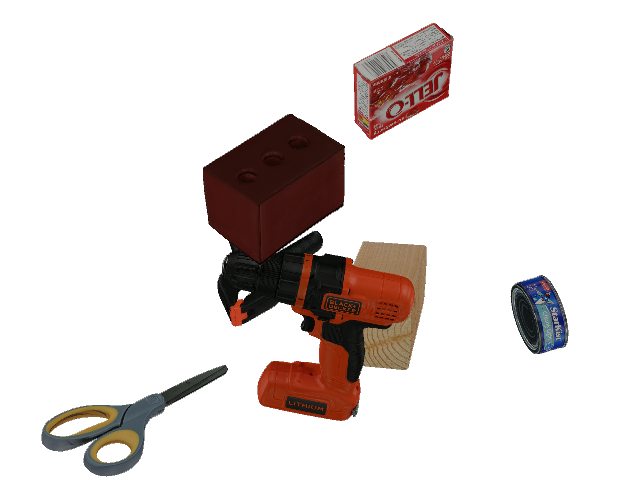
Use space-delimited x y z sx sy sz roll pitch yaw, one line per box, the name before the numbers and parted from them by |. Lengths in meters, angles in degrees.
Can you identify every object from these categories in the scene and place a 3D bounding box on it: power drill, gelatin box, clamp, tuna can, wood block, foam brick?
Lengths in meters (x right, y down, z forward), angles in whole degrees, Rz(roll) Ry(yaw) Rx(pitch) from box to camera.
power drill | -0.014 0.092 1.053 0.184 0.188 0.057 12 41 -1
gelatin box | 0.072 -0.137 0.923 0.089 0.030 0.073 -29 -31 -17
clamp | -0.063 0.035 1.256 0.120 0.039 0.171 -2 40 10
tuna can | 0.247 0.085 1.209 0.033 0.086 0.086 -15 2 -7
wood block | 0.082 0.079 1.376 0.091 0.090 0.206 4 20 9
foam brick | -0.029 -0.034 0.680 0.053 0.051 0.078 34 55 30

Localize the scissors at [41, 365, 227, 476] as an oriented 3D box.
scissors | -0.147 0.160 0.955 0.201 0.016 0.096 -11 34 -34
